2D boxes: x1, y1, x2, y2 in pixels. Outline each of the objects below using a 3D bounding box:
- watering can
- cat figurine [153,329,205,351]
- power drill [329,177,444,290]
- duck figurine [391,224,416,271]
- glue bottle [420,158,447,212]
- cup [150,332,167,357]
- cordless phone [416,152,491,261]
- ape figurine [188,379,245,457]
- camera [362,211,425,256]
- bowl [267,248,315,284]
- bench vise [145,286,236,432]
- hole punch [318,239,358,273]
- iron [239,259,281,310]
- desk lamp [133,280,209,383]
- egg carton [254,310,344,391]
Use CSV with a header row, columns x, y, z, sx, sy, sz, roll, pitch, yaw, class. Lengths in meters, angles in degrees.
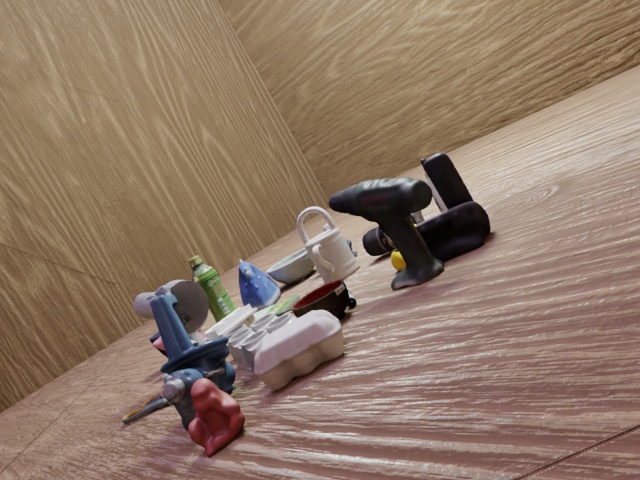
x,y,z,sx,sy,sz,roll,pitch,yaw,class
0.011,0.006,1.450,0.101,0.194,0.173,-29,6,0,watering can
-0.343,0.249,1.428,0.127,0.118,0.067,-28,6,5,cat figurine
0.129,-0.019,1.049,0.076,0.208,0.229,-34,8,-38,power drill
0.179,0.007,1.189,0.105,0.086,0.077,-33,8,-34,duck figurine
0.272,-0.108,1.302,0.037,0.173,0.078,-29,6,2,glue bottle
-0.380,0.271,1.524,0.118,0.095,0.091,-34,8,-37,cup
0.222,-0.061,1.080,0.147,0.185,0.094,-27,7,21,cordless phone
-0.147,0.233,0.782,0.077,0.092,0.076,-27,7,19,ape figurine
0.174,-0.024,1.396,0.136,0.101,0.143,-25,7,32,camera
-0.074,0.087,1.745,0.167,0.075,0.167,-29,6,4,bowl
-0.209,0.177,0.922,0.121,0.220,0.207,-30,6,-11,bench vise
0.035,0.031,1.625,0.109,0.091,0.100,-34,8,-39,hole punch
-0.193,0.123,1.669,0.119,0.141,0.258,-30,6,-10,iron
-0.321,0.200,1.279,0.202,0.213,0.118,-23,9,43,desk lamp
-0.033,0.169,0.898,0.150,0.069,0.107,-29,6,-1,egg carton
